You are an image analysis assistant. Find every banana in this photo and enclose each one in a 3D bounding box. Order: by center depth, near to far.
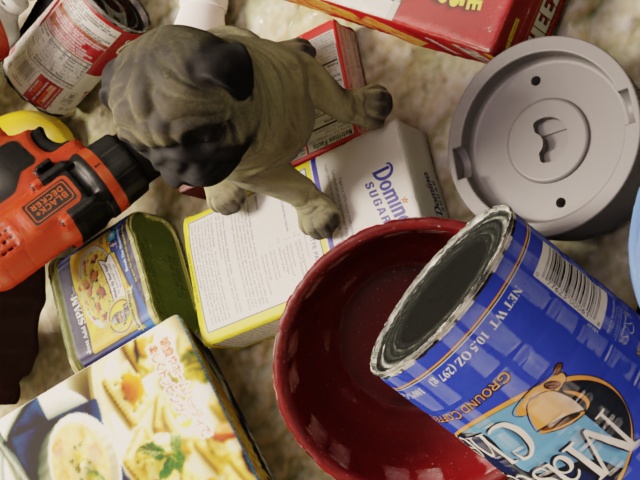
[{"bbox_3d":[-0.270,-0.065,0.889,0.198,0.037,0.069,-16,71,33],"label":"banana"}]

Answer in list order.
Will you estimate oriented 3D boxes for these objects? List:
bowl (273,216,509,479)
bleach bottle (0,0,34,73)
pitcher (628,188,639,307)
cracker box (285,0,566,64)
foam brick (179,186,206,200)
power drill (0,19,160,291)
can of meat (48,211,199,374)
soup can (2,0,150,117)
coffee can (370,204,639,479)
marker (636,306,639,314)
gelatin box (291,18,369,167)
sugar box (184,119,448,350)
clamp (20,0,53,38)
[{"bbox_3d":[0.055,0.062,0.593,0.162,0.055,0.162,0,102,0],"label":"bowl"},{"bbox_3d":[-0.338,-0.138,0.874,0.251,0.068,0.102,-35,75,15],"label":"bleach bottle"},{"bbox_3d":[0.218,0.004,0.396,0.145,0.242,0.149,-45,55,28],"label":"pitcher"},{"bbox_3d":[0.061,-0.209,0.655,0.214,0.072,0.164,26,98,35],"label":"cracker box"},{"bbox_3d":[-0.064,-0.070,0.732,0.053,0.051,0.078,-16,72,32],"label":"foam brick"},{"bbox_3d":[-0.206,-0.081,0.754,0.184,0.057,0.188,-39,74,-17],"label":"power drill"},{"bbox_3d":[-0.139,0.041,0.765,0.084,0.057,0.102,-31,65,26],"label":"can of meat"},{"bbox_3d":[-0.190,-0.153,0.827,0.102,0.068,0.068,-41,61,23],"label":"soup can"},{"bbox_3d":[0.110,0.065,0.512,0.140,0.102,0.103,38,109,-7],"label":"coffee can"},{"bbox_3d":[0.185,-0.003,0.560,0.020,0.020,0.121,14,90,37],"label":"marker"},{"bbox_3d":[-0.005,-0.090,0.707,0.073,0.030,0.089,-21,71,30],"label":"gelatin box"},{"bbox_3d":[-0.004,0.001,0.682,0.176,0.048,0.093,-21,70,27],"label":"sugar box"},{"bbox_3d":[-0.202,-0.245,0.871,0.172,0.039,0.120,-37,67,19],"label":"clamp"}]
